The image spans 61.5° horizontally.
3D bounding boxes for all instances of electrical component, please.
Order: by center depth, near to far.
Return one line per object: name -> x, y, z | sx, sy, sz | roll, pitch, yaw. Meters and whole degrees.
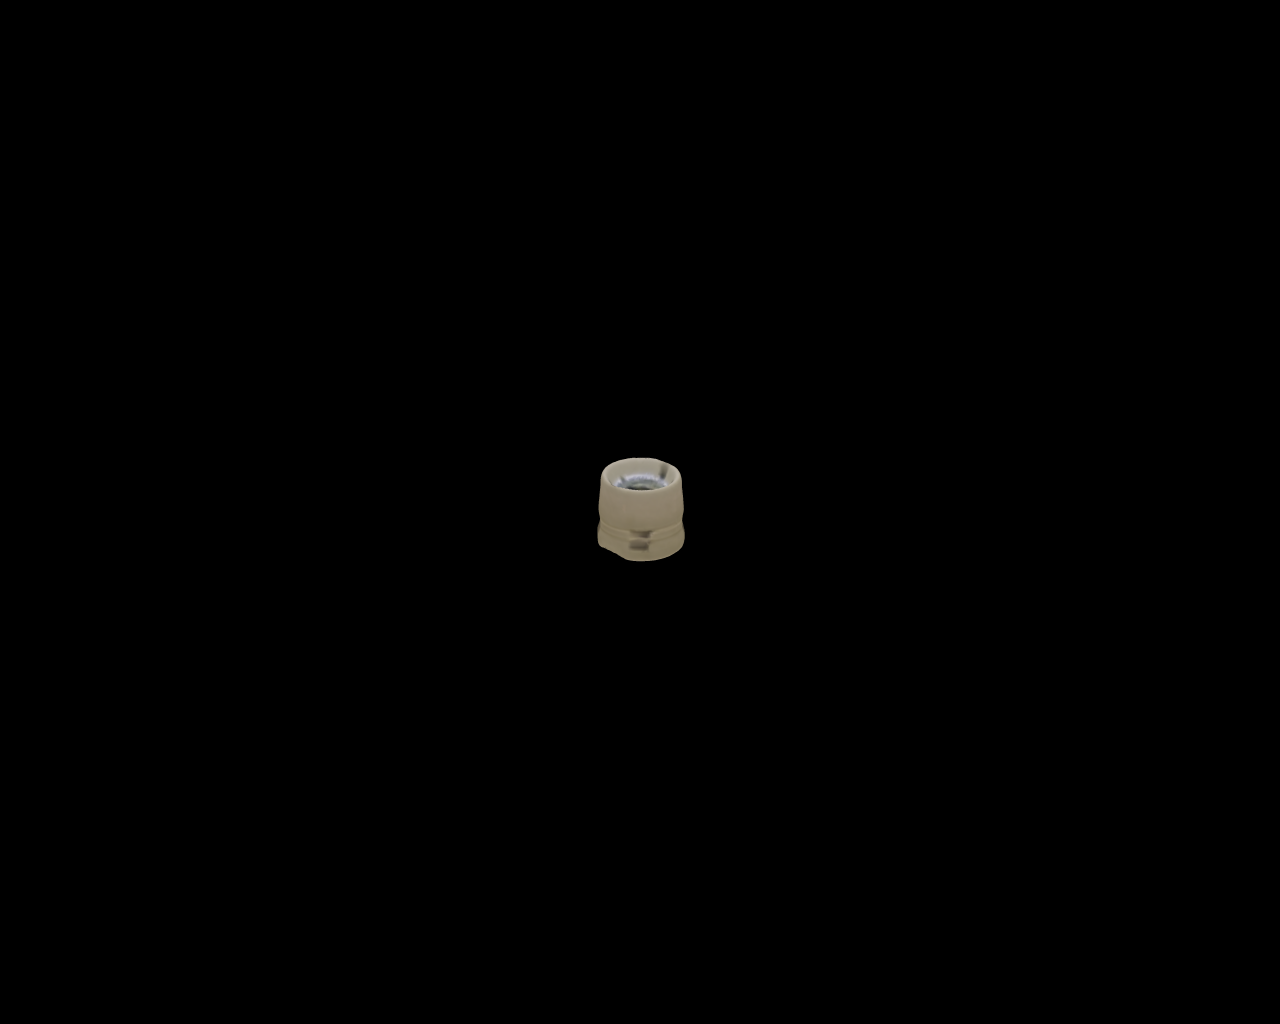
electrical component -> 0.001, -0.003, 0.650 | 0.055, 0.047, 0.055 | 0, 28, 0
